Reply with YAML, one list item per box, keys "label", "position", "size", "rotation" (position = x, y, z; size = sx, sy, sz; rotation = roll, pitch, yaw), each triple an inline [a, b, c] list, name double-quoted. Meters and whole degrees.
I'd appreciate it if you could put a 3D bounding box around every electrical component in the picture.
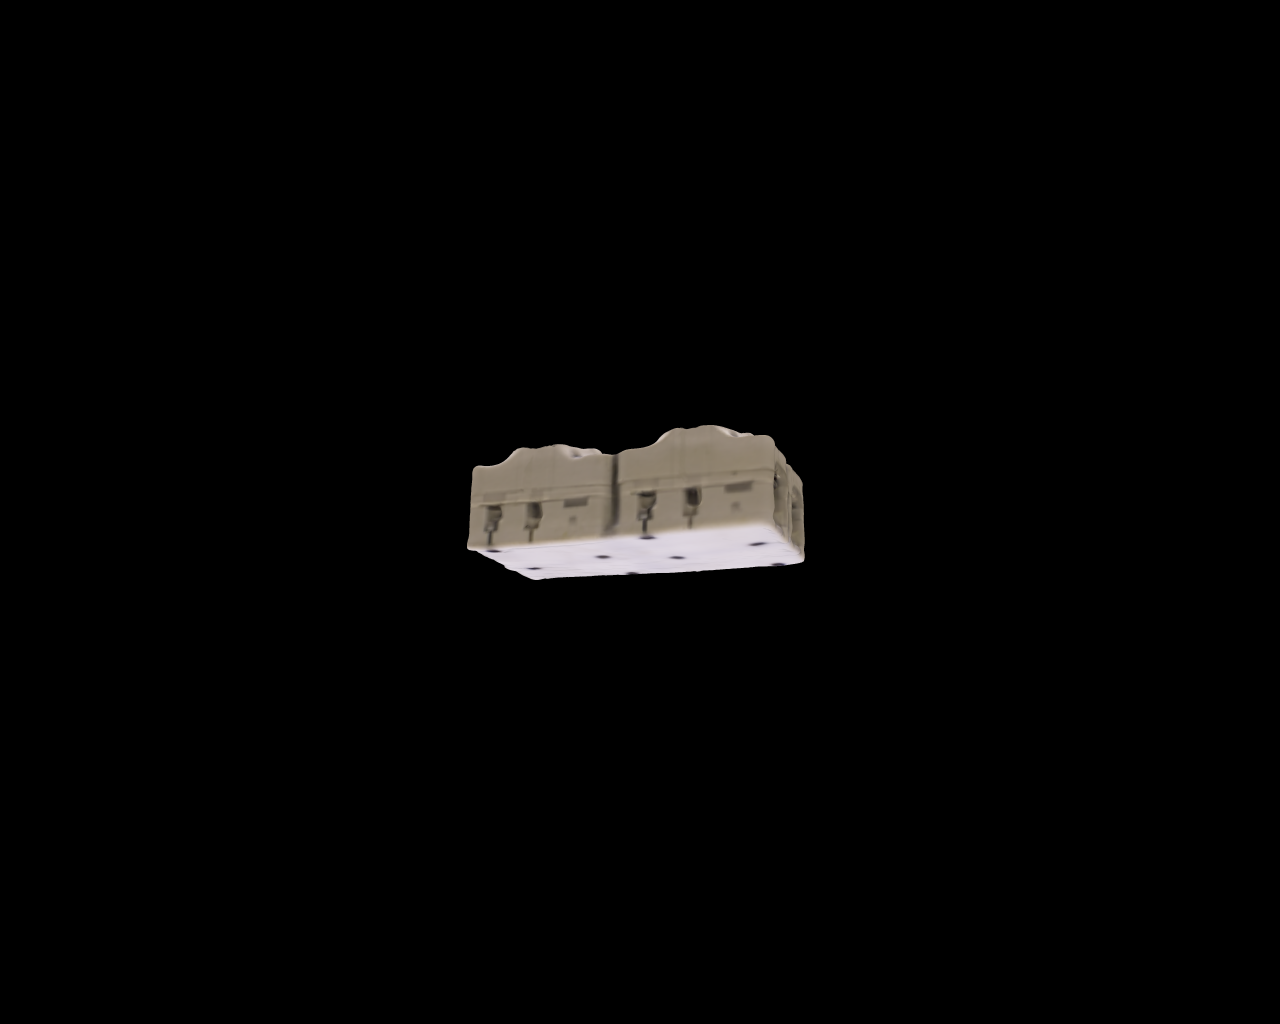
- label: "electrical component"
  position: [0.001, -0.003, 0.650]
  size: [0.186, 0.060, 0.105]
  rotation: [-5, -15, 18]
